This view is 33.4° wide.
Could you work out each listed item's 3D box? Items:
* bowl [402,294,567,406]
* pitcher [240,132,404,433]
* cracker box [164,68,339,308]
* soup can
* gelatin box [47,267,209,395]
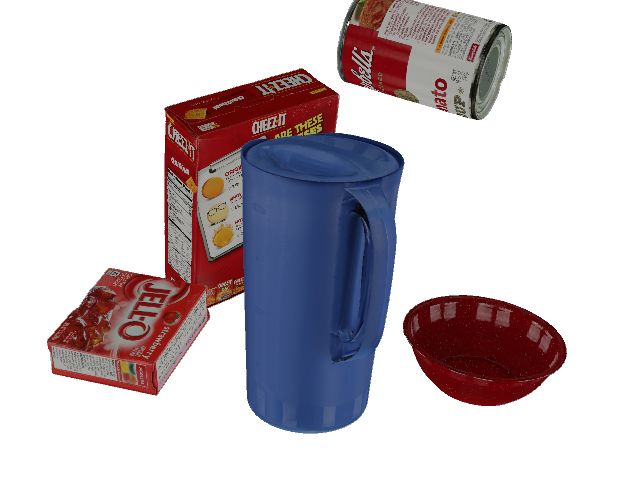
[{"bbox_3d":[0.159,0.116,1.061,0.162,0.055,0.162,5,26,-3],"label":"bowl"},{"bbox_3d":[0.000,0.040,0.895,0.145,0.243,0.149,9,23,13],"label":"pitcher"},{"bbox_3d":[-0.074,-0.050,1.071,0.163,0.214,0.072,-22,45,-31],"label":"cracker box"},{"bbox_3d":[0.072,-0.128,0.731,0.102,0.068,0.068,20,7,20],"label":"soup can"},{"bbox_3d":[-0.121,0.056,0.686,0.073,0.030,0.089,10,34,15],"label":"gelatin box"}]
